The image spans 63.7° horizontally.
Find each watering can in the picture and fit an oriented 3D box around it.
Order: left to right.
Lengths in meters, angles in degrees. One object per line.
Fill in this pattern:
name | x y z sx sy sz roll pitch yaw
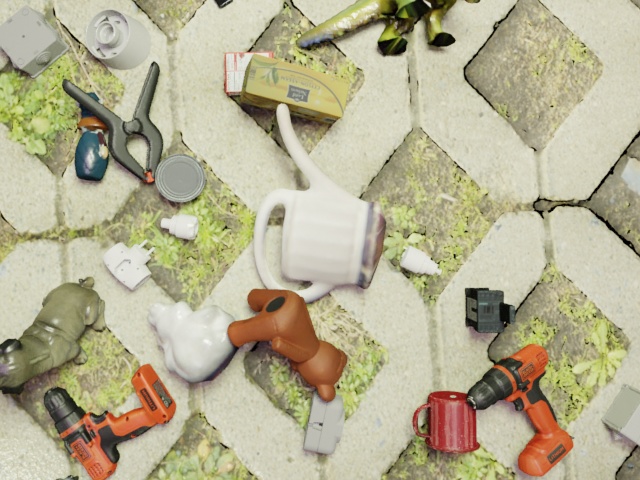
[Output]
watering can | 0.003 -0.044 0.873 0.224 0.105 0.343 7 107 1

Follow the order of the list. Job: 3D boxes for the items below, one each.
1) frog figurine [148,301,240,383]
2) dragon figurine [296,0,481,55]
frog figurine | -0.220 0.159 0.875 0.158 0.125 0.136 41 109 -11
dragon figurine | 0.156 -0.473 0.923 0.410 0.120 0.246 -2 71 11
